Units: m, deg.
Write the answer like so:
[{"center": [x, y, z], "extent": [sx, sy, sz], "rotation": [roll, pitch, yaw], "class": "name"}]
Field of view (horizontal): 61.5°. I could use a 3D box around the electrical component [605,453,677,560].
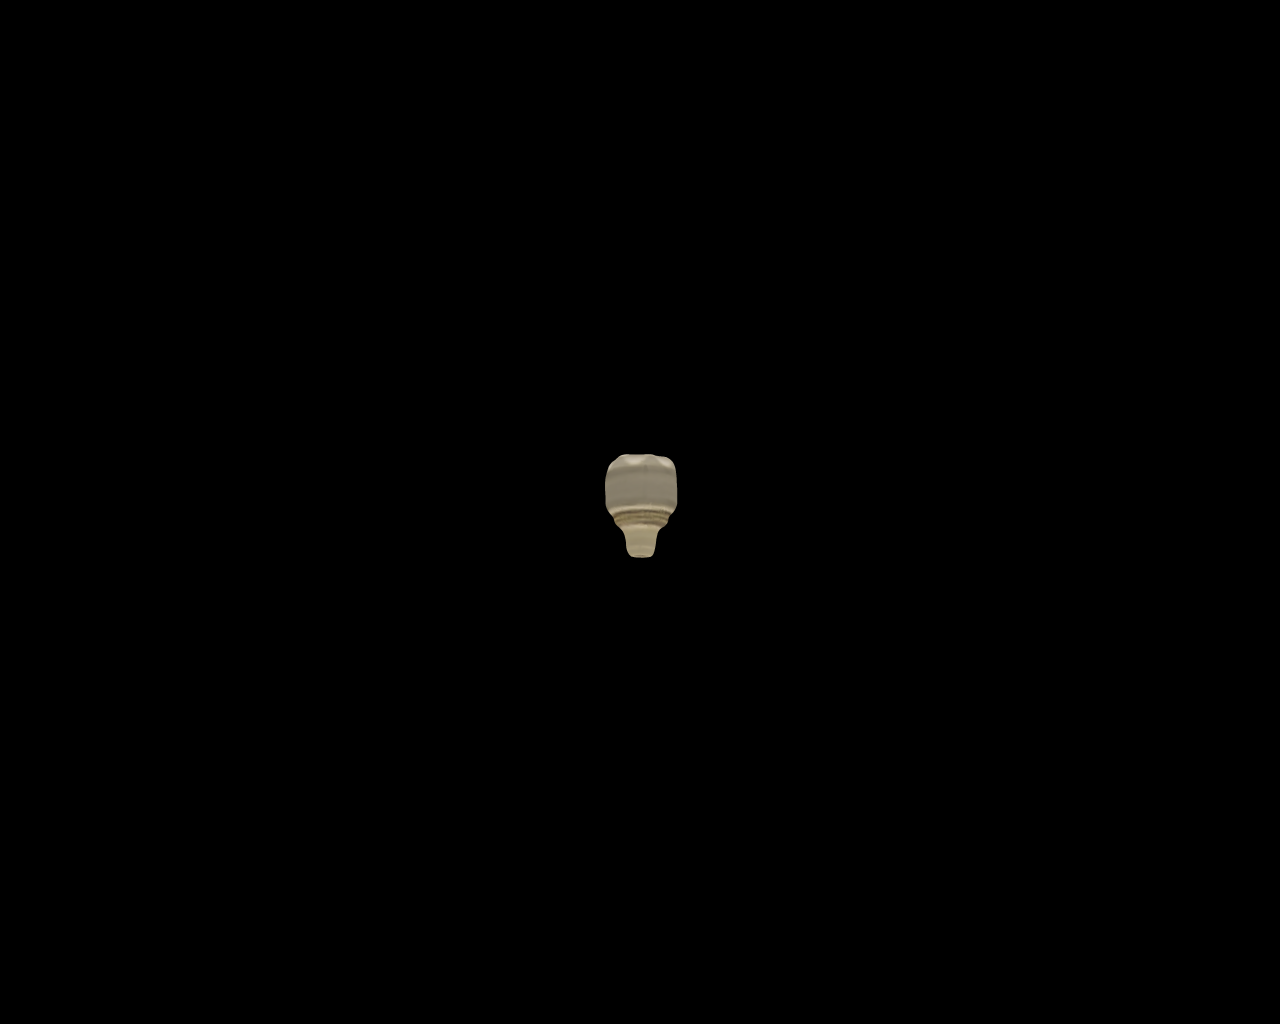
[{"center": [0.001, -0.003, 0.650], "extent": [0.043, 0.062, 0.043], "rotation": [0, -12, 0], "class": "electrical component"}]
